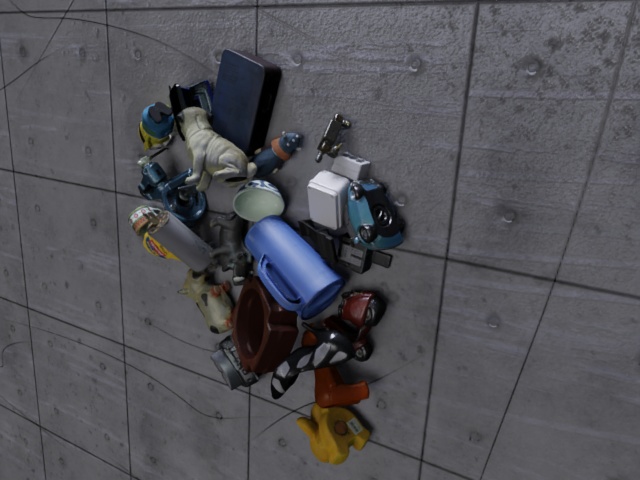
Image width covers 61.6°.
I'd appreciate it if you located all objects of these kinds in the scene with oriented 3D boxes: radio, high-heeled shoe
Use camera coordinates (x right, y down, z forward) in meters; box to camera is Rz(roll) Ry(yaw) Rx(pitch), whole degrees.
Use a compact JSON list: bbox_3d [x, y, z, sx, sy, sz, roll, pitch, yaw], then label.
[{"bbox_3d":[-0.181,-0.314,1.257,0.131,0.073,0.229,26,116,21],"label":"radio"},{"bbox_3d":[-0.016,0.293,1.200,0.145,0.086,0.248,32,116,20],"label":"high-heeled shoe"}]

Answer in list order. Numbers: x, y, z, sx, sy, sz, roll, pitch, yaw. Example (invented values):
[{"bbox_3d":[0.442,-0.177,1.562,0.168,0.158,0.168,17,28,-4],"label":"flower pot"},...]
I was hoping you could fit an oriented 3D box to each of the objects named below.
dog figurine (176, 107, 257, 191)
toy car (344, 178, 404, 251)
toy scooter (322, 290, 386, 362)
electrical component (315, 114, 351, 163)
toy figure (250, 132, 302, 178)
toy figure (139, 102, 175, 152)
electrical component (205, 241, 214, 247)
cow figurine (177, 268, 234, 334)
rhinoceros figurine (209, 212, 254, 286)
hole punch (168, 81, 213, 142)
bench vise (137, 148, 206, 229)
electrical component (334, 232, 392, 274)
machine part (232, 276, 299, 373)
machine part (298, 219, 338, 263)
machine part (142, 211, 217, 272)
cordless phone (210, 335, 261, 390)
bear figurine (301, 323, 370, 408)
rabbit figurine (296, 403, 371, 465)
[{"bbox_3d":[-0.234,-0.220,1.224,0.172,0.121,0.190,-5,82,-4],"label":"dog figurine"},{"bbox_3d":[0.100,-0.044,1.146,0.103,0.109,0.161,-34,76,49],"label":"toy car"},{"bbox_3d":[0.070,0.184,1.237,0.135,0.075,0.183,25,119,24],"label":"toy scooter"},{"bbox_3d":[0.029,-0.217,1.152,0.045,0.102,0.078,25,154,-6],"label":"electrical component"},{"bbox_3d":[-0.103,-0.202,1.247,0.154,0.064,0.058,-33,47,28],"label":"toy figure"},{"bbox_3d":[-0.415,-0.294,1.365,0.180,0.082,0.089,140,115,-65],"label":"toy figure"},{"bbox_3d":[-0.318,0.039,1.455,0.094,0.021,0.063,-21,92,32],"label":"electrical component"},{"bbox_3d":[-0.298,0.160,1.442,0.127,0.085,0.195,-27,89,26],"label":"cow figurine"},{"bbox_3d":[-0.218,0.021,1.369,0.112,0.073,0.190,-1,100,19],"label":"rhinoceros figurine"},{"bbox_3d":[-0.317,-0.329,1.334,0.116,0.092,0.142,-1,107,62],"label":"hole punch"},{"bbox_3d":[-0.361,-0.136,1.367,0.241,0.129,0.223,-15,103,50],"label":"bench vise"},{"bbox_3d":[0.096,0.036,1.198,0.119,0.048,0.074,24,114,25],"label":"electrical component"},{"bbox_3d":[-0.135,0.204,1.303,0.201,0.087,0.201,56,133,48],"label":"machine part"},{"bbox_3d":[-0.002,-0.004,1.211,0.139,0.039,0.084,43,158,50],"label":"machine part"},{"bbox_3d":[-0.348,0.005,1.356,0.079,0.079,0.243,-17,132,32],"label":"machine part"},{"bbox_3d":[-0.182,0.298,1.421,0.184,0.088,0.146,-37,82,21],"label":"cordless phone"},{"bbox_3d":[0.028,0.295,1.282,0.120,0.132,0.196,114,149,-60],"label":"bear figurine"},{"bbox_3d":[0.016,0.486,1.326,0.162,0.122,0.173,41,138,18],"label":"rabbit figurine"}]
